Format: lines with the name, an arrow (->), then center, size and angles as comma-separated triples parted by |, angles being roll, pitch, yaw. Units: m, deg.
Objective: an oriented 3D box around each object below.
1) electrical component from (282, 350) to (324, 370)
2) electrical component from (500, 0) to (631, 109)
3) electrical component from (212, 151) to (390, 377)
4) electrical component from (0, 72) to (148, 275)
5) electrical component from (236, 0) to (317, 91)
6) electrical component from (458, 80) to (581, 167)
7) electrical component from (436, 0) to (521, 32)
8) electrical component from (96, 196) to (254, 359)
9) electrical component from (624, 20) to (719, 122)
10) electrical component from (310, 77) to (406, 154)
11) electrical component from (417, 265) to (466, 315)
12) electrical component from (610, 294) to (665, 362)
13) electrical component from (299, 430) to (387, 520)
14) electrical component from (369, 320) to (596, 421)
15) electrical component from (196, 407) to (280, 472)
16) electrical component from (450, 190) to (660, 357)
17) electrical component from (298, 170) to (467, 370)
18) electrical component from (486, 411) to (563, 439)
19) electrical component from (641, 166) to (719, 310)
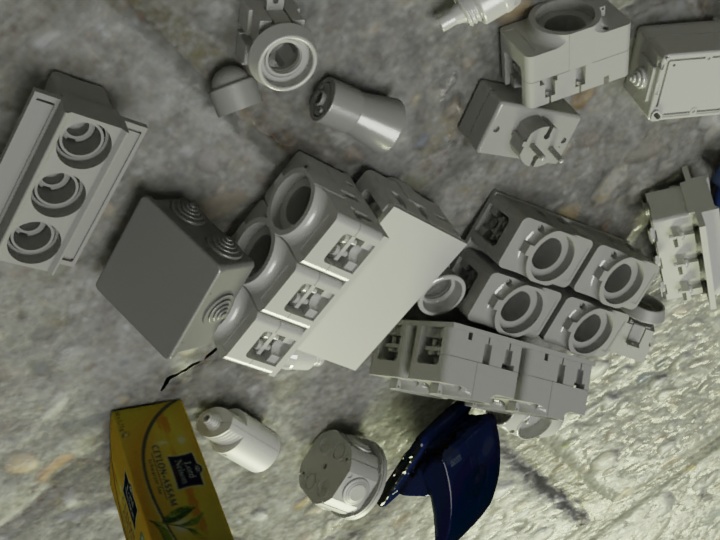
electrical component -> -0.047, 0.072, 0.952 | 0.061, 0.035, 0.035 | 8, 124, -35
electrical component -> 0.158, -0.172, 0.831 | 0.089, 0.050, 0.055 | -20, 135, -10
electrical component -> -0.060, -0.006, 0.837 | 0.062, 0.089, 0.150 | 24, 115, -39
electrical component -> -0.208, -0.066, 0.727 | 0.079, 0.063, 0.121 | 16, 120, -36
electrical component -> -0.058, -0.154, 0.733 | 0.048, 0.055, 0.066 | -7, 131, -22
electrical component -> 0.136, -0.108, 0.858 | 0.083, 0.075, 0.047 | 5, 126, -30
electrical component -> 0.085, -0.194, 0.786 | 0.061, 0.035, 0.035 | -30, 135, 3
electrical component -> -0.137, 0.003, 0.802 | 0.048, 0.100, 0.099 | -10, 138, -59
electrical component -> 0.263, -0.166, 0.887 | 0.096, 0.061, 0.061 | -7, 132, -12
electrical component -> -0.004, -0.118, 0.804 | 0.065, 0.044, 0.044 | 18, 118, -32
electrical component -> 0.060, 0.005, 0.933 | 0.045, 0.055, 0.045 | -14, 133, -16
electrical component -> 0.279, 0.055, 1.091 | 0.048, 0.066, 0.055 | 18, 116, 3
electrical component -> -0.016, 0.198, 1.047 | 0.051, 0.080, 0.080 | 30, 111, -36
electrical component -> 0.113, 0.095, 0.992 | 0.186, 0.105, 0.060 | 17, 79, -37
electrical component -> -0.114, 0.150, 0.979 | 0.043, 0.043, 0.081 | -40, 134, 9
electrical component -> 0.177, 0.010, 0.981 | 0.186, 0.060, 0.105 | 16, 110, -36
electrical component -> 0.000, 0.000, 0.893 | 0.089, 0.061, 0.150 | 24, 115, -40
electrical component -> 0.183, 0.133, 1.115 | 0.077, 0.044, 0.079 | 18, 118, -38
electrical component -> 0.310, -0.027, 1.026 | 0.063, 0.078, 0.121 | -13, 137, 13
